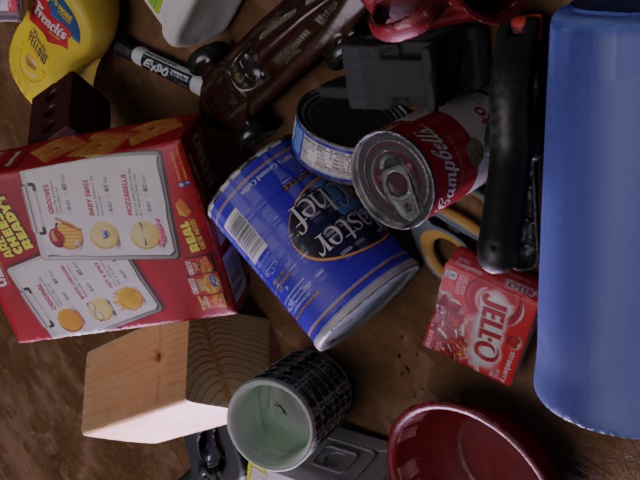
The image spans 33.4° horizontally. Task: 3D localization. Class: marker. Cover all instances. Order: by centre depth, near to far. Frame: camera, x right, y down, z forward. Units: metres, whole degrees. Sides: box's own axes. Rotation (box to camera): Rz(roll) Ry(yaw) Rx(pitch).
[{"bbox_3d":[-0.140,-0.154,0.944,0.121,0.020,0.020,28,129,31],"label":"marker"}]

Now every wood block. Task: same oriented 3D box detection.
[{"bbox_3d":[-0.143,0.135,1.031,0.207,0.090,0.091,-24,59,49],"label":"wood block"}]

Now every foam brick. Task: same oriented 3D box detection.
[{"bbox_3d":[-0.226,-0.103,0.964,0.053,0.078,0.051,-30,134,21],"label":"foam brick"}]

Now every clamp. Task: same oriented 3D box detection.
[{"bbox_3d":[0.121,-0.056,0.669,0.039,0.120,0.171,-1,98,14],"label":"clamp"},{"bbox_3d":[-0.113,0.243,1.123,0.165,0.036,0.210,19,122,37],"label":"clamp"}]

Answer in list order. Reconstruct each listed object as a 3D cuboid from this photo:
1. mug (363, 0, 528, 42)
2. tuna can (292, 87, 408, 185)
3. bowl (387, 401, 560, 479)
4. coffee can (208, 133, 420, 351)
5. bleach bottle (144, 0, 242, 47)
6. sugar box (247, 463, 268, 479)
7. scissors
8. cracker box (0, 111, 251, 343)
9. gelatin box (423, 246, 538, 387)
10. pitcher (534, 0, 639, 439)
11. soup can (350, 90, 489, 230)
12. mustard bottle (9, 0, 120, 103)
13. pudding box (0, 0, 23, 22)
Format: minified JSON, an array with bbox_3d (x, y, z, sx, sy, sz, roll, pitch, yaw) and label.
[{"bbox_3d":[0.070,-0.166,0.665,0.082,0.117,0.093,0,143,50],"label":"mug"},{"bbox_3d":[0.023,-0.077,0.778,0.086,0.086,0.034,34,134,27],"label":"tuna can"},{"bbox_3d":[0.131,0.187,0.838,0.162,0.055,0.162,23,126,35],"label":"bowl"},{"bbox_3d":[-0.005,0.001,0.835,0.140,0.102,0.103,50,137,12],"label":"coffee can"},{"bbox_3d":[-0.155,-0.280,0.860,0.251,0.067,0.103,52,138,14],"label":"bleach bottle"},{"bbox_3d":[0.008,0.271,1.015,0.176,0.048,0.093,22,125,31],"label":"sugar box"},{"bbox_3d":[0.058,-0.028,0.822,0.202,0.016,0.096,23,126,35],"label":"scissors"},{"bbox_3d":[-0.183,-0.008,0.915,0.214,0.072,0.164,-9,116,16],"label":"cracker box"},{"bbox_3d":[0.121,0.056,0.781,0.073,0.030,0.089,25,133,16],"label":"gelatin box"},{"bbox_3d":[0.186,-0.020,0.629,0.149,0.144,0.243,6,113,29],"label":"pitcher"},{"bbox_3d":[0.078,-0.056,0.721,0.069,0.102,0.068,23,126,35],"label":"soup can"},{"bbox_3d":[-0.228,-0.203,0.975,0.096,0.058,0.192,56,138,16],"label":"mustard bottle"},{"bbox_3d":[-0.320,-0.240,0.987,0.113,0.090,0.039,-109,19,-50],"label":"pudding box"}]
